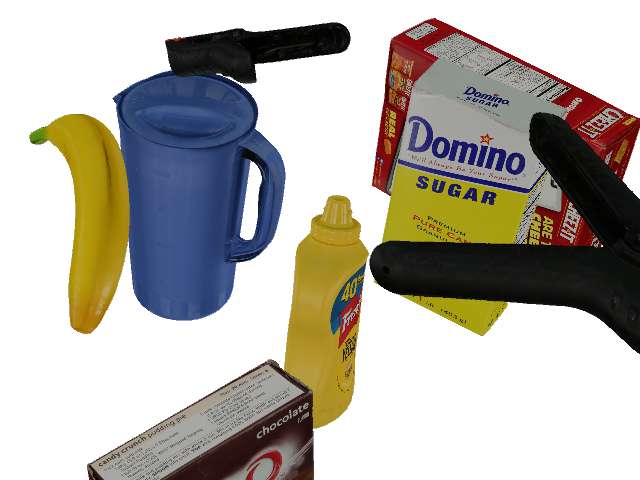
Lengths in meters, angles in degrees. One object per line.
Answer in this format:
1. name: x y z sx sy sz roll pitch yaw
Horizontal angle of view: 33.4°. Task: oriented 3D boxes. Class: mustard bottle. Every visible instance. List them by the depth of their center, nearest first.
1. mustard bottle: 0.005 0.054 0.897 0.058 0.192 0.096 13 23 19

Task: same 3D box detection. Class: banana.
1. banana: -0.160 -0.028 0.740 0.037 0.198 0.070 18 -54 -37

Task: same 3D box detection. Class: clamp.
1. clamp: 0.139 0.015 0.495 0.210 0.036 0.164 33 50 33
2. clamp: -0.061 -0.158 0.883 0.120 0.039 0.172 -16 21 -34

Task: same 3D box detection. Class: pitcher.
1. pitcher: -0.126 -0.034 1.069 0.144 0.243 0.149 -7 42 -17

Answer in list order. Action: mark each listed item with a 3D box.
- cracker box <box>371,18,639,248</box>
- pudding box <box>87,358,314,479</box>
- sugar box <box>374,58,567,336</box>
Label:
1. cracker box: 0.152 -0.074 0.924 0.214 0.164 0.072 33 48 28
2. pudding box: -0.055 0.123 0.529 0.113 0.090 0.039 -29 46 -33
3. sugar box: 0.095 -0.025 0.714 0.093 0.176 0.048 25 47 19
